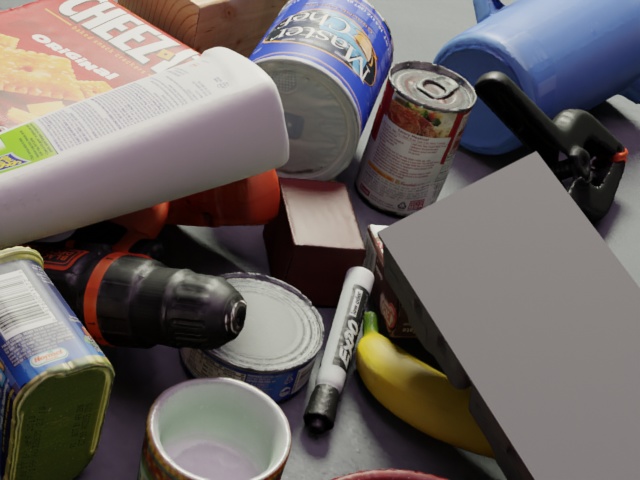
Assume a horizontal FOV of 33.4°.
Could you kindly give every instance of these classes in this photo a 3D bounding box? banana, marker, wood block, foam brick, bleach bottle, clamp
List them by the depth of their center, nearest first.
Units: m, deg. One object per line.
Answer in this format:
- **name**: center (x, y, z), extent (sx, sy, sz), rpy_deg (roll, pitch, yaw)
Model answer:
- **bleach bottle**: center (-0.149, -0.042, 0.618), extent (0.250, 0.068, 0.103), rpy_deg (-21, 29, -19)
- **banana**: center (0.095, 0.097, 0.638), extent (0.198, 0.037, 0.069), rpy_deg (23, 53, 24)
- **marker**: center (0.012, 0.067, 0.658), extent (0.020, 0.020, 0.121), rpy_deg (18, 50, 1)
- **foam brick**: center (-0.005, 0.001, 0.728), extent (0.051, 0.053, 0.078), rpy_deg (5, 39, -16)
- **clamp**: center (0.189, -0.064, 0.842), extent (0.036, 0.164, 0.209), rpy_deg (-10, 10, 38)
- **wood block**: center (-0.070, -0.204, 0.935), extent (0.091, 0.090, 0.205), rpy_deg (36, 41, 24)

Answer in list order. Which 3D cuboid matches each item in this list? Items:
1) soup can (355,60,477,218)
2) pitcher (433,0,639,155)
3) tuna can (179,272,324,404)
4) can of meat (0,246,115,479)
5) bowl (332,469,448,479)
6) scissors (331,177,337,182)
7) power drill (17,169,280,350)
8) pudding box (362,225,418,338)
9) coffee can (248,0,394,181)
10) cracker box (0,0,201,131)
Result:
- **soup can**: center (0.071, -0.076, 0.815), extent (0.068, 0.102, 0.068), rpy_deg (11, 37, -9)
- **pitcher**: center (0.200, -0.174, 0.971), extent (0.149, 0.145, 0.242), rpy_deg (23, 37, 33)
- **tuna can**: center (-0.042, 0.060, 0.652), extent (0.086, 0.034, 0.086), rpy_deg (11, 37, -9)
- **can of meat**: center (-0.151, 0.069, 0.541), extent (0.057, 0.102, 0.084), rpy_deg (-17, 51, -37)
- **bowl**: center (0.044, 0.188, 0.504), extent (0.162, 0.055, 0.162), rpy_deg (11, 37, -9)
- **scissors**: center (-0.009, -0.078, 0.858), extent (0.096, 0.016, 0.201), rpy_deg (27, 38, 10)
- **power drill**: center (-0.097, 0.001, 0.648), extent (0.185, 0.057, 0.187), rpy_deg (7, 28, 23)
- **pudding box**: center (0.081, 0.027, 0.710), extent (0.090, 0.039, 0.113), rpy_deg (3, 23, -10)
- **coffee can**: center (-0.006, -0.119, 0.810), extent (0.103, 0.103, 0.140), rpy_deg (20, 36, 3)
- **cracker box**: center (-0.189, -0.103, 0.771), extent (0.164, 0.072, 0.213), rpy_deg (34, 39, 20)
